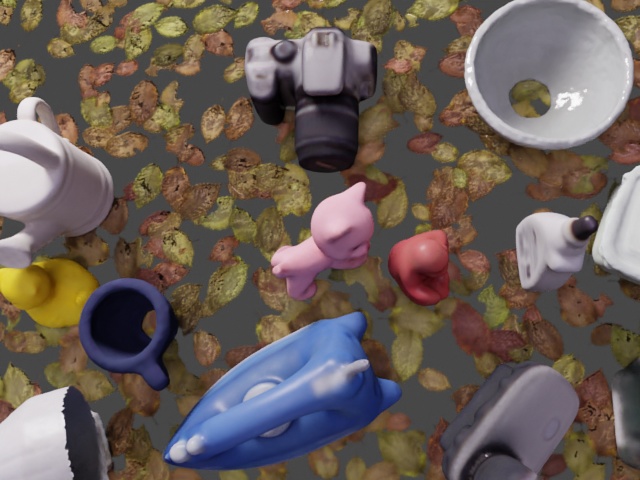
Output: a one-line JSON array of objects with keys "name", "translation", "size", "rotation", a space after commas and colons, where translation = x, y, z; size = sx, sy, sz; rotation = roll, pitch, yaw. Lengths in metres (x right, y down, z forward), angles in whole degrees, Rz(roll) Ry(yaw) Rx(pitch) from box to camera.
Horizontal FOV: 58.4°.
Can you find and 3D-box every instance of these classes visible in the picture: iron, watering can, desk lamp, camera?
[{"name": "iron", "translation": [-0.055, 0.165, 0.542], "size": [0.258, 0.141, 0.118], "rotation": [-27, 78, 0]}, {"name": "watering can", "translation": [-0.295, -0.062, 0.579], "size": [0.101, 0.194, 0.173], "rotation": [-24, 78, 1]}, {"name": "desk lamp", "translation": [-0.270, 0.213, 0.517], "size": [0.203, 0.213, 0.118], "rotation": [-19, 78, 2]}, {"name": "camera", "translation": [-0.010, -0.148, 0.614], "size": [0.143, 0.101, 0.137], "rotation": [0, 80, 6]}]

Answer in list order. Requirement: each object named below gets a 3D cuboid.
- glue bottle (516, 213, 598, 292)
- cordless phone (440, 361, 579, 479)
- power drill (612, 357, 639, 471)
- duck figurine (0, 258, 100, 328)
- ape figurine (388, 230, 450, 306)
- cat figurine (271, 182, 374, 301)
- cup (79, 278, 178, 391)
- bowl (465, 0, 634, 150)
[{"name": "glue bottle", "translation": [0.220, 0.004, 0.529], "size": [0.037, 0.173, 0.078], "rotation": [-2, 80, 6]}, {"name": "cordless phone", "translation": [0.177, 0.178, 0.496], "size": [0.094, 0.185, 0.148], "rotation": [35, 85, 11]}, {"name": "power drill", "translation": [0.322, 0.164, 0.472], "size": [0.075, 0.208, 0.230], "rotation": [-2, 80, 6]}, {"name": "duck figurine", "translation": [-0.296, 0.054, 0.613], "size": [0.104, 0.086, 0.077], "rotation": [15, 82, 8]}, {"name": "ape figurine", "translation": [0.107, 0.023, 0.577], "size": [0.076, 0.092, 0.078], "rotation": [30, 84, 10]}, {"name": "cat figurine", "translation": [0.005, 0.002, 0.578], "size": [0.128, 0.118, 0.067], "rotation": [-35, 78, -1]}, {"name": "cup", "translation": [-0.177, 0.100, 0.589], "size": [0.091, 0.095, 0.117], "rotation": [-35, 78, -1]}, {"name": "bowl", "translation": [0.233, -0.167, 0.608], "size": [0.167, 0.075, 0.167], "rotation": [-1, 80, 5]}]
